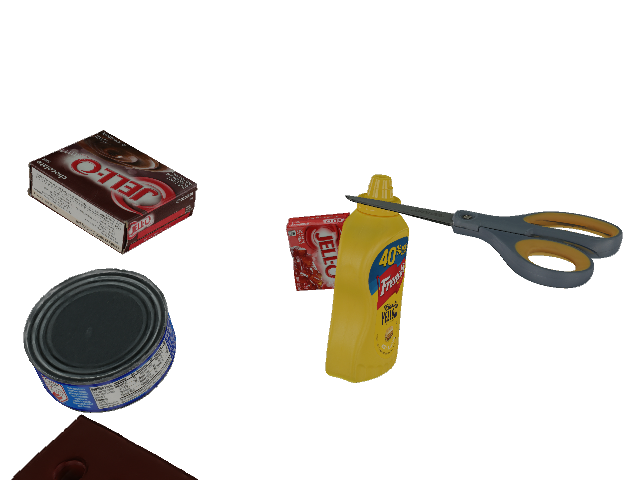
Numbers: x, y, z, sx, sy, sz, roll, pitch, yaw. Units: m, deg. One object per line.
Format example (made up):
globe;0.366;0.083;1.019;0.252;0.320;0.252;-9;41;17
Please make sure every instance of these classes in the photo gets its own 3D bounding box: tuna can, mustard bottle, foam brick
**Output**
tuna can;-0.130;0.059;0.636;0.086;0.086;0.034;0;-43;8
mustard bottle;0.048;0.032;1.014;0.058;0.192;0.096;14;18;29
foam brick;-0.084;0.120;0.441;0.078;0.051;0.052;22;45;26

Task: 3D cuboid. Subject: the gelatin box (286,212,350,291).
gelatin box;0.003;0.014;1.247;0.073;0.089;0.030;-4;28;8

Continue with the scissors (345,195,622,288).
scissors;0.108;-0.002;0.750;0.202;0.016;0.096;5;30;11

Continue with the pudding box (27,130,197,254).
pudding box;-0.176;-0.043;0.901;0.114;0.039;0.089;28;35;22
